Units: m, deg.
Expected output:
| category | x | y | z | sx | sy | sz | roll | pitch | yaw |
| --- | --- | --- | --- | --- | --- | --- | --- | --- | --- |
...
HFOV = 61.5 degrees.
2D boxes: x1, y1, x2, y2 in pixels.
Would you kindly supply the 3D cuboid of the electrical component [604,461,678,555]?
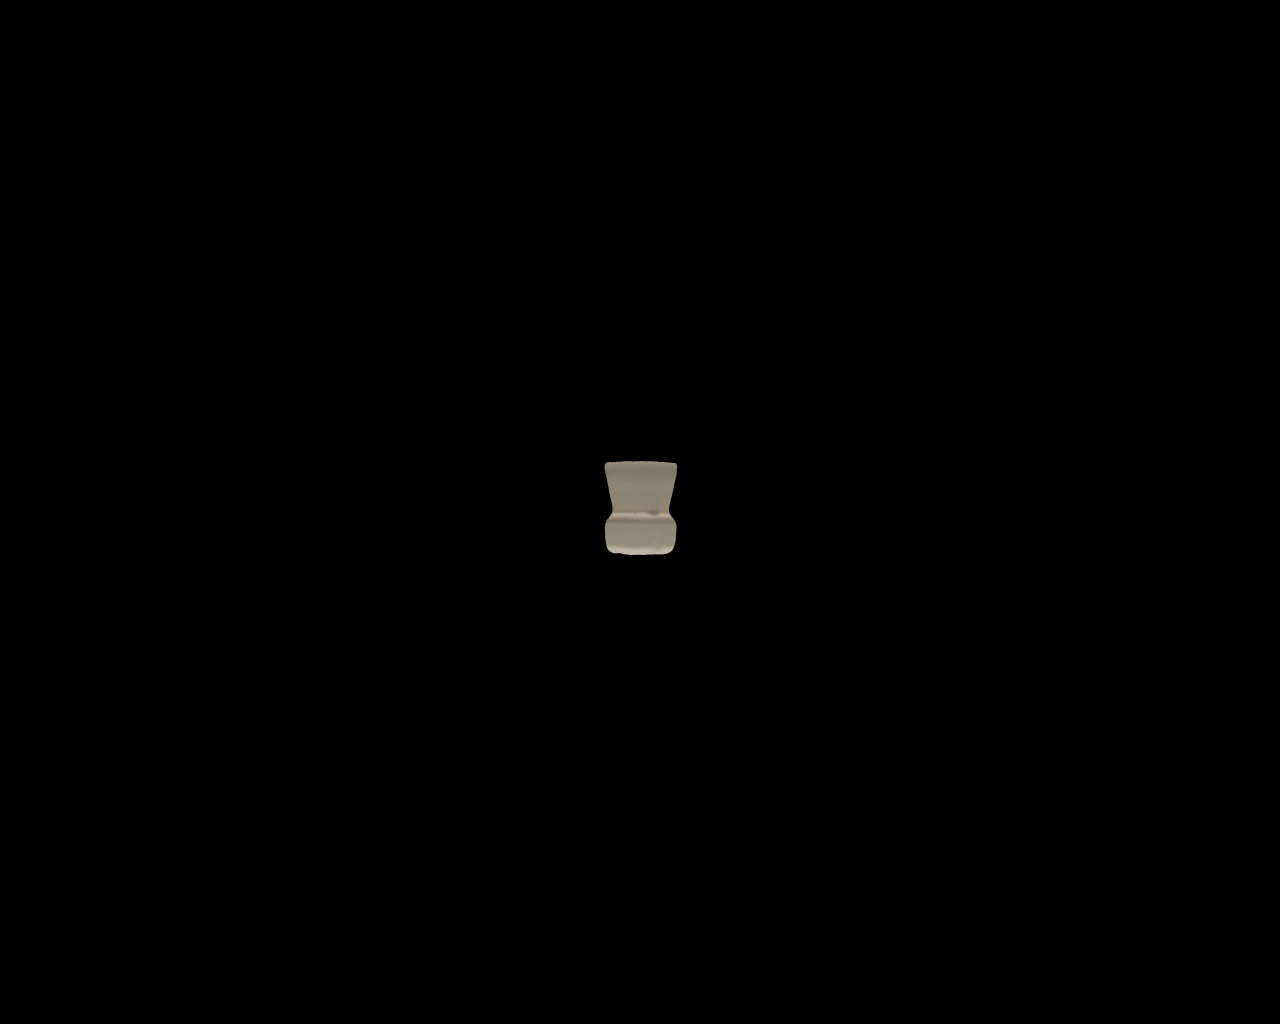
| category | x | y | z | sx | sy | sz | roll | pitch | yaw |
| --- | --- | --- | --- | --- | --- | --- | --- | --- | --- |
| electrical component | 0.001 | -0.003 | 0.650 | 0.045 | 0.055 | 0.045 | 0 | 0 | 0 |
